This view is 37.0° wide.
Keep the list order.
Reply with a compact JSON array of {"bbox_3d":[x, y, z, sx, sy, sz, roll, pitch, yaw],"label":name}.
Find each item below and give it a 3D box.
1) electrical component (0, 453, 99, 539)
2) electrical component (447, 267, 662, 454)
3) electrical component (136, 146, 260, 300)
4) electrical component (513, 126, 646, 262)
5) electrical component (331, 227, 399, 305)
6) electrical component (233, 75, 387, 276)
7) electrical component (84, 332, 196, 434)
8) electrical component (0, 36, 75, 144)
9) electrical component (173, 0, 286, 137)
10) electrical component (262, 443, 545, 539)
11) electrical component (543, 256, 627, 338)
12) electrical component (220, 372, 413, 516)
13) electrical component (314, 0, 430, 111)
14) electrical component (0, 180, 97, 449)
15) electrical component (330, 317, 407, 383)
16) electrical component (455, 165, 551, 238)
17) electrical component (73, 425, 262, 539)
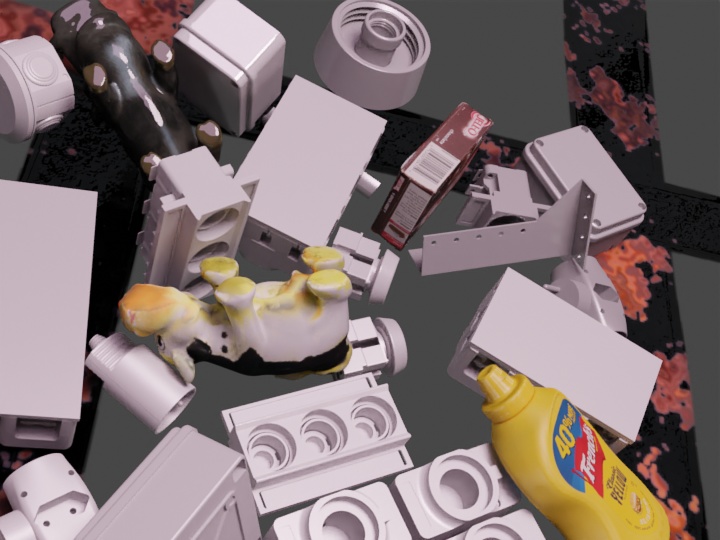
[{"bbox_3d":[-0.212,0.170,0.696,0.079,0.043,0.077,-23,68,-32],"label":"electrical component"},{"bbox_3d":[0.158,0.081,0.886,0.150,0.061,0.089,31,52,1],"label":"electrical component"},{"bbox_3d":[-0.129,-0.031,0.813,0.079,0.121,0.063,-23,66,-32],"label":"electrical component"},{"bbox_3d":[0.203,-0.072,1.009,0.078,0.057,0.113,-19,66,-30],"label":"electrical component"},{"bbox_3d":[0.000,0.000,0.891,0.055,0.048,0.066,20,53,2],"label":"electrical component"},{"bbox_3d":[-0.051,-0.076,0.903,0.089,0.061,0.150,27,57,-1],"label":"electrical component"},{"bbox_3d":[-0.163,0.076,0.778,0.081,0.043,0.043,39,53,7],"label":"electrical component"},{"bbox_3d":[-0.272,-0.145,0.862,0.051,0.080,0.080,-30,72,-39],"label":"electrical component"},{"bbox_3d":[-0.112,-0.173,0.917,0.078,0.113,0.057,37,72,5],"label":"electrical component"},{"bbox_3d":[0.036,0.201,0.759,0.186,0.060,0.105,-14,64,-28],"label":"electrical component"},{"bbox_3d":[0.188,0.028,0.936,0.079,0.043,0.077,12,51,-41],"label":"electrical component"},{"bbox_3d":[-0.034,0.129,0.779,0.121,0.063,0.078,-12,63,-27],"label":"electrical component"},{"bbox_3d":[0.015,-0.213,1.028,0.108,0.060,0.108,10,55,-14],"label":"electrical component"},{"bbox_3d":[-0.250,0.030,0.764,0.105,0.060,0.186,7,56,-17],"label":"electrical component"},{"bbox_3d":[0.004,0.064,0.849,0.055,0.048,0.066,-12,62,-18],"label":"electrical component"},{"bbox_3d":[0.131,-0.060,0.983,0.081,0.042,0.063,9,53,-16],"label":"electrical component"},{"bbox_3d":[-0.118,0.175,0.683,0.056,0.108,0.108,21,48,24],"label":"electrical component"}]
